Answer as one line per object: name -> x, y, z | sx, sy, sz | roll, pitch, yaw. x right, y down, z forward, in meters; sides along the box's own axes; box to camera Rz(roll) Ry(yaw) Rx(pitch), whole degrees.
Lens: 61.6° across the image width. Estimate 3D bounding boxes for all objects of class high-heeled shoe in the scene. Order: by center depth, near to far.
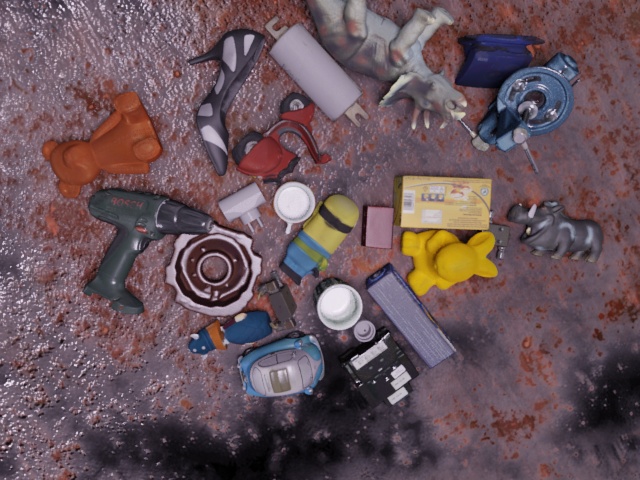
high-heeled shoe -> -0.144, -0.242, 0.938 | 0.145, 0.086, 0.248 | -13, 86, 1

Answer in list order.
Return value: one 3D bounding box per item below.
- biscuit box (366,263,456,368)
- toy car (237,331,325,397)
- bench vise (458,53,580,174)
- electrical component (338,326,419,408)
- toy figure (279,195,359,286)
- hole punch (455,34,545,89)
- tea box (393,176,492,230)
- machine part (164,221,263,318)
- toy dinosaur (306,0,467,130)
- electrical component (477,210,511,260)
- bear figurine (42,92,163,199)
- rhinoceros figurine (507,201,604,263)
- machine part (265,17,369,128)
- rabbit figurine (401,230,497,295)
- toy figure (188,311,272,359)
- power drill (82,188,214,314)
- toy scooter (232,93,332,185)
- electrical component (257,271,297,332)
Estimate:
biscuit box -> 0.169, 0.141, 1.012 | 0.063, 0.059, 0.202 | -37, 98, 11
toy car -> -0.069, 0.236, 0.978 | 0.162, 0.103, 0.109 | -11, 94, -7
bench vise -> 0.332, -0.209, 0.914 | 0.224, 0.241, 0.128 | -30, 108, 39
electrical component -> 0.117, 0.249, 1.021 | 0.115, 0.058, 0.134 | -33, 97, -1
toy figure -> 0.001, 0.000, 0.974 | 0.082, 0.089, 0.180 | 42, 87, -15
hole punch -> 0.313, -0.324, 0.973 | 0.142, 0.116, 0.092 | 4, 102, -6
tea box -> 0.226, -0.069, 1.002 | 0.170, 0.068, 0.098 | 3, 95, -7
machine part -> -0.191, 0.052, 0.975 | 0.179, 0.056, 0.179 | -1, 95, -6
toy dinosaur -> 0.082, -0.344, 0.916 | 0.405, 0.131, 0.192 | 30, 125, -4
electrical component -> 0.339, -0.010, 1.041 | 0.063, 0.021, 0.094 | 6, 92, -7
bear figurine -> -0.373, -0.154, 0.907 | 0.196, 0.132, 0.120 | -20, 90, -10
rhinoceros figurine -> 0.452, -0.017, 1.027 | 0.190, 0.073, 0.112 | 13, 94, -7
machine part -> -0.006, -0.295, 0.957 | 0.079, 0.079, 0.243 | -45, 98, -1
rabbit figurine -> 0.235, 0.041, 0.960 | 0.162, 0.173, 0.121 | -3, 91, -1
toy figure -> -0.166, 0.172, 0.986 | 0.155, 0.058, 0.064 | -15, 89, 1
power drill -> -0.308, 0.019, 0.914 | 0.232, 0.086, 0.207 | 21, 98, 16
toy scooter -> -0.058, -0.162, 0.964 | 0.184, 0.075, 0.135 | -44, 97, -6
electrical component -> -0.078, 0.115, 0.981 | 0.045, 0.078, 0.102 | -23, 102, 9
